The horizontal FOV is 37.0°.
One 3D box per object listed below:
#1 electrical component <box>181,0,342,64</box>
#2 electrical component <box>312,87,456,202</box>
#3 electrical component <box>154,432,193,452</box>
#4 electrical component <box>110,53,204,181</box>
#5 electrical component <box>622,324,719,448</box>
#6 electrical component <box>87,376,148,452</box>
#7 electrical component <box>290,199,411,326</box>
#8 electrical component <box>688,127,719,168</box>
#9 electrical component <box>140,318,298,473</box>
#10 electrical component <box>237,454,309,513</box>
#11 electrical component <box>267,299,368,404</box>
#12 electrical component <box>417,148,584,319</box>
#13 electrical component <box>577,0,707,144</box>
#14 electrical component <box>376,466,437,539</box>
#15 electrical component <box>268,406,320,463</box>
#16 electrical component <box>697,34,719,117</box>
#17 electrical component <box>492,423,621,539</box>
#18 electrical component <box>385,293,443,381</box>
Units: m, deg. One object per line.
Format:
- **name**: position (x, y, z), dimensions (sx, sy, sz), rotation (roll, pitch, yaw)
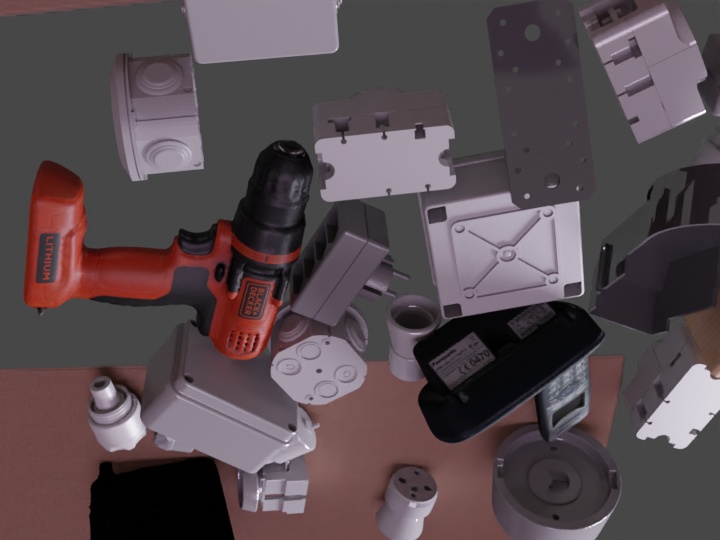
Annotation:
- **electrical component**: position (-0.060, -0.177, 0.643), dimensions (0.100, 0.048, 0.099), rotation (-5, 129, -1)
- **electrical component**: position (0.015, -0.086, 0.718), dimensions (0.089, 0.055, 0.050), rotation (-6, 129, 0)
- **electrical component**: position (-0.140, 0.136, 0.898), dimensions (0.061, 0.035, 0.035), rotation (11, 127, -17)
- **electrical component**: position (-0.128, -0.098, 0.682), dimensions (0.051, 0.080, 0.080), rotation (-6, 129, -7)
- **electrical component**: position (0.263, 0.093, 0.884), dimensions (0.050, 0.055, 0.089), rotation (16, 126, -17)
- **electrical component**: position (-0.200, 0.113, 0.869), dimensions (0.043, 0.043, 0.062), rotation (-11, 128, 4)
- **electrical component**: position (0.000, 0.000, 0.792), dimensions (0.076, 0.047, 0.083), rotation (22, 124, -21)
- **electrical component**: position (0.259, -0.083, 0.753), dimensions (0.040, 0.040, 0.078), rotation (16, 114, -17)
- **electrical component**: position (-0.107, 0.098, 0.843), dimensions (0.113, 0.078, 0.057), rotation (30, 124, -25)
- **electrical component**: position (-0.077, 0.185, 0.937), dimensions (0.055, 0.048, 0.066), rotation (-1, 129, -14)
- **electrical component**: position (-0.033, 0.061, 0.836), dimensions (0.080, 0.051, 0.080), rotation (-2, 129, -3)
- **electrical component**: position (0.101, -0.028, 0.773), dimensions (0.109, 0.056, 0.108), rotation (-10, 129, 3)
- **electrical component**: position (0.186, -0.137, 0.695), dimensions (0.056, 0.050, 0.089), rotation (-25, 127, 15)
- **electrical component**: position (0.042, 0.210, 0.967), dimensions (0.045, 0.045, 0.055), rotation (9, 127, -12)
- **electrical component**: position (-0.074, 0.144, 0.906), dimensions (0.078, 0.040, 0.040), rotation (-24, 127, 15)
- **electrical component**: position (0.274, -0.141, 0.702), dimensions (0.083, 0.047, 0.075), rotation (4, 129, -8)
- **electrical component**: position (0.165, 0.193, 0.927), dimensions (0.108, 0.108, 0.060), rotation (-1, 135, -4)
- **electrical component**: position (0.041, 0.056, 0.846), dimensions (0.044, 0.044, 0.065), rotation (-2, 134, -3)
